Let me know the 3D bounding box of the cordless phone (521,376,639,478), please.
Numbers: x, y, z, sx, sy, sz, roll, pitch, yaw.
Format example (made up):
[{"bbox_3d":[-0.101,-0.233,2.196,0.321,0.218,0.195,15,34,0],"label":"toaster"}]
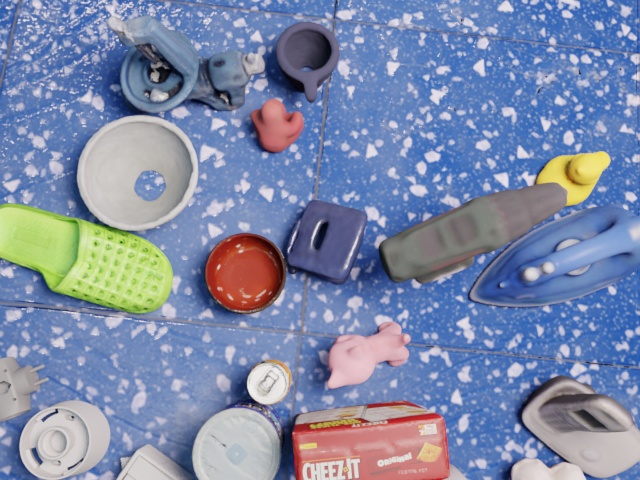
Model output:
[{"bbox_3d":[0.355,0.242,0.724,0.147,0.185,0.094,36,80,5],"label":"cordless phone"}]

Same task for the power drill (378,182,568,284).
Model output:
[{"bbox_3d":[0.183,-0.002,0.753,0.229,0.208,0.075,-22,80,-6],"label":"power drill"}]

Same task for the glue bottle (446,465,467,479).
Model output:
[{"bbox_3d":[0.181,0.330,0.707,0.037,0.173,0.078,-25,81,-6],"label":"glue bottle"}]

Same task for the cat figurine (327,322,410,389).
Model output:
[{"bbox_3d":[0.062,0.152,0.765,0.128,0.118,0.067,-19,80,-5],"label":"cat figurine"}]

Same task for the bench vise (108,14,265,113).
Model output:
[{"bbox_3d":[-0.190,-0.254,0.782,0.207,0.220,0.121,-25,81,-6],"label":"bench vise"}]

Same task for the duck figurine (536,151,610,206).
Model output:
[{"bbox_3d":[0.375,-0.096,0.841,0.104,0.086,0.077,-28,81,-7],"label":"duck figurine"}]

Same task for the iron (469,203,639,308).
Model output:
[{"bbox_3d":[0.341,0.027,0.787,0.258,0.141,0.118,-22,80,-6],"label":"iron"}]

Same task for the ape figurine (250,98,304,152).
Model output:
[{"bbox_3d":[-0.066,-0.175,0.837,0.078,0.092,0.076,23,79,3],"label":"ape figurine"}]

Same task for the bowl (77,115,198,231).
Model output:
[{"bbox_3d":[-0.252,-0.089,0.822,0.167,0.075,0.167,0,79,-2],"label":"bowl"}]

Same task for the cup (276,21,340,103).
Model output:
[{"bbox_3d":[-0.017,-0.248,0.851,0.091,0.095,0.118,-6,79,-3],"label":"cup"}]

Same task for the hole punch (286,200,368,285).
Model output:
[{"bbox_3d":[0.007,0.003,0.806,0.101,0.091,0.109,20,79,2],"label":"hole punch"}]

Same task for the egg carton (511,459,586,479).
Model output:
[{"bbox_3d":[0.300,0.369,0.757,0.107,0.069,0.150,7,79,-1],"label":"egg carton"}]
